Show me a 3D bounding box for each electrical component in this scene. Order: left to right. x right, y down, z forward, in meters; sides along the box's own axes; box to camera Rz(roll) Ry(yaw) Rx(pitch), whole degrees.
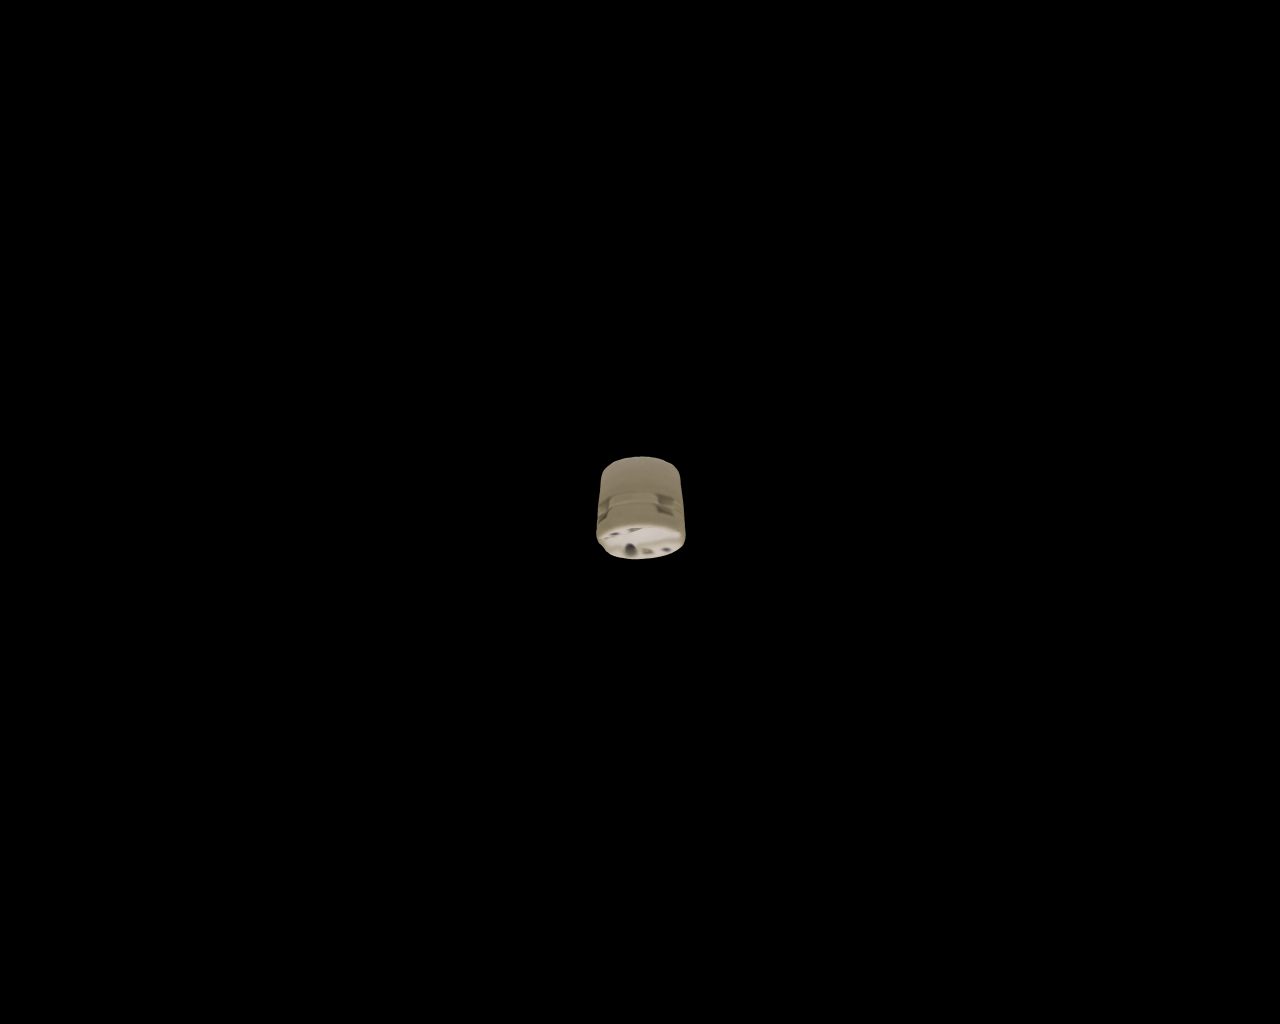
[{"bbox_3d":[0.001,-0.003,0.650,0.055,0.047,0.055,0,-25,0],"label":"electrical component"}]
